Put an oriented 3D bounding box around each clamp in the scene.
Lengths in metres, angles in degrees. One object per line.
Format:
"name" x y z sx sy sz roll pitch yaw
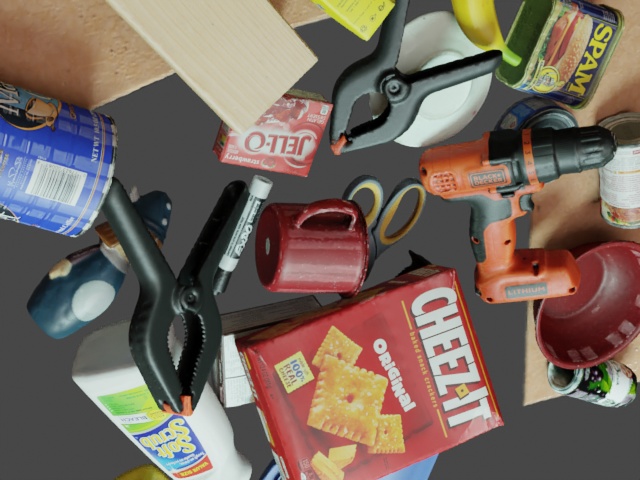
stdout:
"clamp" -0.115 0.042 0.911 0.164 0.036 0.210 -12 99 -49
"clamp" 0.062 -0.150 0.943 0.171 0.039 0.120 -38 102 14

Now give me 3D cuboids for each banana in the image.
"banana" 0.151 -0.252 0.935 0.069 0.037 0.198 -1 116 -6

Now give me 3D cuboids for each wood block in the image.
"wood block" -0.107 -0.189 0.819 0.091 0.090 0.206 -44 126 2

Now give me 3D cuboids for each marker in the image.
"marker" -0.075 -0.003 0.983 0.020 0.020 0.121 14 110 -31

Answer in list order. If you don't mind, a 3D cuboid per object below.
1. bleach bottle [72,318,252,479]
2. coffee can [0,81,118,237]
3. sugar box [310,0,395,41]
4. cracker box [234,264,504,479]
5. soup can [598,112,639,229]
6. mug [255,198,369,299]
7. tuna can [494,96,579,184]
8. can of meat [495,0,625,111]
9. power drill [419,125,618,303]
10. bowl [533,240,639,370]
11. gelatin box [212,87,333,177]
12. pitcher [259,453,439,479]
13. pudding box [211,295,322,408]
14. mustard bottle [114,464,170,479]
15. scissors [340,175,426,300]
"bleach bottle" -0.128 0.177 1.019 0.103 0.068 0.250 -15 131 21
"coffee can" -0.240 -0.068 0.815 0.140 0.103 0.103 16 109 -32
"sugar box" -0.026 -0.232 0.832 0.176 0.093 0.048 31 101 -34
"cracker box" 0.048 0.134 1.003 0.213 0.072 0.164 -20 97 -14
"soup can" 0.321 -0.072 1.105 0.068 0.069 0.102 -23 124 -13
"mug" -0.006 0.001 0.968 0.081 0.093 0.117 2 148 -21
"tuna can" 0.215 -0.097 1.061 0.086 0.034 0.086 -12 121 -20
"can of meat" 0.224 -0.182 1.004 0.083 0.057 0.102 11 111 -28
"power drill" 0.203 -0.027 1.040 0.185 0.057 0.187 -6 128 19
"bowl" 0.292 0.061 1.173 0.162 0.055 0.162 -12 122 -20
"gelatin box" -0.041 -0.099 0.938 0.089 0.030 0.073 9 114 -29
"pitcher" 0.029 0.269 1.128 0.149 0.145 0.243 8 111 -50
"pudding box" -0.050 0.109 1.047 0.113 0.039 0.090 -12 120 -22
"mustard bottle" -0.154 0.314 1.098 0.096 0.058 0.191 -38 126 -2
"scissors" 0.029 0.018 1.047 0.096 0.016 0.202 29 102 -33
